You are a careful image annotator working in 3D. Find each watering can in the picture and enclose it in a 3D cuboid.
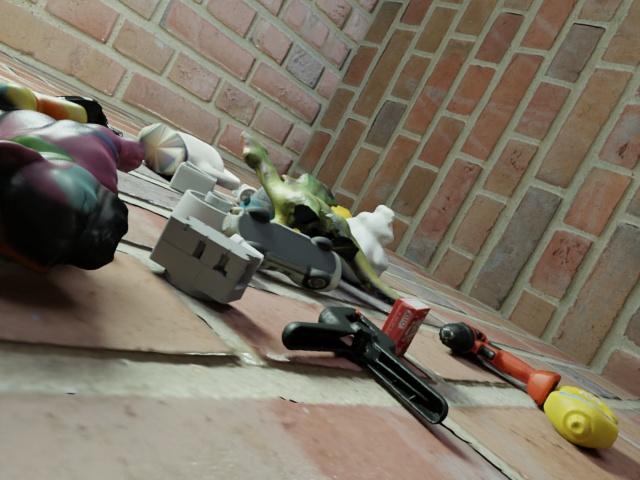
[{"bbox_3d":[-0.340,-0.208,1.222,0.351,0.103,0.223,32,7,28],"label":"watering can"}]

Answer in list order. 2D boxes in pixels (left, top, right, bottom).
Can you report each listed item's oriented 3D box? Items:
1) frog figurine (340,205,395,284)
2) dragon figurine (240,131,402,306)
[{"bbox_3d":[0.095,0.008,1.053,0.123,0.157,0.139,2,48,-56],"label":"frog figurine"},{"bbox_3d":[0.003,-0.048,0.957,0.407,0.120,0.248,38,29,-17],"label":"dragon figurine"}]
